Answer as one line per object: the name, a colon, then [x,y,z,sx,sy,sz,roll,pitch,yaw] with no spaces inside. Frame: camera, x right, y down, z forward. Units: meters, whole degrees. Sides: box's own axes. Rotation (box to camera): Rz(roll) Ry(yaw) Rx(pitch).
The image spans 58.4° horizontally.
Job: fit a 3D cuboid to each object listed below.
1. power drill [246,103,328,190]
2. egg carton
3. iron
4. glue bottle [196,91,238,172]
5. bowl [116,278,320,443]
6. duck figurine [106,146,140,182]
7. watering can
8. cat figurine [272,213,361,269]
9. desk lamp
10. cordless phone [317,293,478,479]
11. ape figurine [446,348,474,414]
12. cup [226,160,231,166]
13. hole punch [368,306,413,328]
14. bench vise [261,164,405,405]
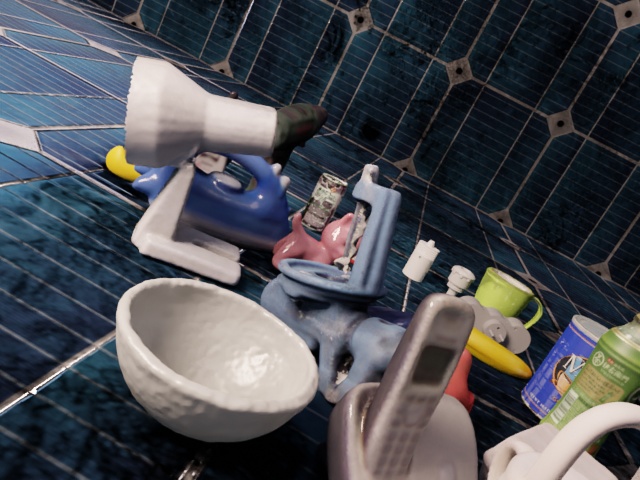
power drill: [-0.070,-0.151,1.025,0.075,0.208,0.230,30,16,9]
egg carton: [0.223,0.239,0.558,0.151,0.069,0.107,8,26,-50]
iron: [-0.131,-0.081,0.836,0.259,0.141,0.118,20,18,-25]
glue bottle: [-0.182,-0.178,0.990,0.078,0.173,0.037,15,20,-37]
bowl: [-0.089,0.105,0.456,0.167,0.074,0.167,26,16,-8]
duck figurine: [-0.270,-0.137,0.881,0.077,0.086,0.105,37,18,28]
watering can: [0.167,0.195,0.378,0.101,0.194,0.172,15,20,-37]
cat figurine: [0.008,0.003,0.845,0.128,0.117,0.067,23,17,-16]
desk lamp: [-0.152,-0.084,0.682,0.204,0.213,0.117,22,17,-18]
cordless phone: [0.093,0.135,0.460,0.148,0.185,0.094,15,20,-36]
ape figurine: [0.139,0.157,0.633,0.077,0.092,0.076,34,17,21]
cup: [-0.204,-0.169,1.071,0.091,0.095,0.118,34,17,21]
hole punch: [0.073,0.107,0.682,0.109,0.091,0.100,7,26,-50]
bench vise: [0.050,0.046,0.599,0.207,0.219,0.122,34,17,21]
